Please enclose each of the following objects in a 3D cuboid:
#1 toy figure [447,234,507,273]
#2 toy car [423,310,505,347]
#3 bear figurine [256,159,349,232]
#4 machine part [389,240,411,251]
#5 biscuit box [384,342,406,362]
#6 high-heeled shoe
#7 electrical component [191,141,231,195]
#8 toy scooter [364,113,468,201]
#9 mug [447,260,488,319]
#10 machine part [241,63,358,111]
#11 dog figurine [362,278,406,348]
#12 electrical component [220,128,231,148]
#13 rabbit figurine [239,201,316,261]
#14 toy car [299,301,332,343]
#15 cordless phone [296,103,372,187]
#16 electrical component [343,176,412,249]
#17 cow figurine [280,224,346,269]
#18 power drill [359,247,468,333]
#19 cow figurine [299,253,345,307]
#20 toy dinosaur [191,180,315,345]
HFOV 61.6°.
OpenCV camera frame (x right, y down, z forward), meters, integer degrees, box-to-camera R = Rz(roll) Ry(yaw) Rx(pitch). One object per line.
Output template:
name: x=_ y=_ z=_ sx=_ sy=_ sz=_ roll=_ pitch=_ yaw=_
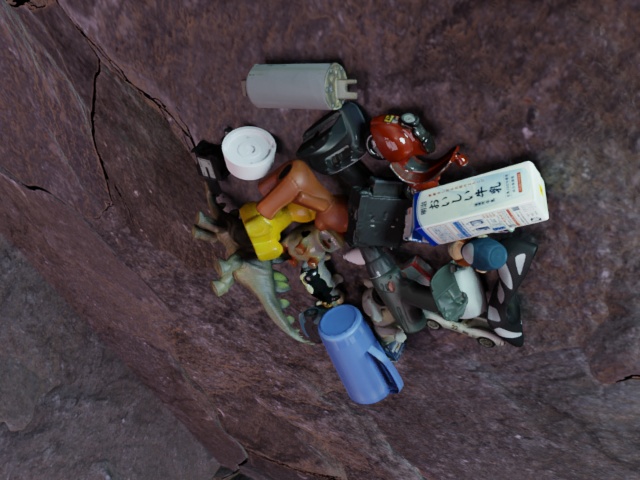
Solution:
toy figure: x=0.275 y=0.019 z=0.974 sx=0.058 sy=0.064 sz=0.154 roll=29 pitch=175 yaw=-19
toy car: x=0.308 y=0.168 z=1.149 sx=0.202 sy=0.073 sz=0.056 roll=16 pitch=141 yaw=26
bear figurine: x=-0.015 y=-0.067 z=1.066 sx=0.132 sy=0.120 sz=0.195 roll=-37 pitch=122 yaw=22
machine part: x=0.153 y=-0.018 z=1.096 sx=0.139 sy=0.039 sz=0.084 roll=-7 pitch=122 yaw=46
biscuit box: x=0.125 y=0.276 z=1.434 sx=0.203 sy=0.063 sz=0.059 roll=-6 pitch=126 yaw=43
high-heeled shoe: x=0.378 y=0.102 z=1.005 sx=0.145 sy=0.086 sz=0.248 roll=-13 pitch=117 yaw=47
electrical component: x=-0.244 y=-0.165 z=1.244 sx=0.075 sy=0.048 sz=0.119 roll=14 pitch=140 yaw=28
toy scooter: x=0.168 y=-0.146 z=0.905 sx=0.135 sy=0.075 sz=0.183 roll=-16 pitch=123 yaw=48
mug: x=0.283 y=0.088 z=1.087 sx=0.110 sy=0.081 sz=0.107 roll=43 pitch=155 yaw=58
machine part: x=-0.042 y=-0.267 z=0.936 sx=0.244 sy=0.079 sz=0.079 roll=12 pitch=138 yaw=32
dog figurine: x=0.142 y=0.171 z=1.276 sx=0.172 sy=0.121 sz=0.190 roll=61 pitch=159 yaw=5
electrical component: x=-0.185 y=-0.200 z=1.177 sx=0.063 sy=0.021 sz=0.093 roll=23 pitch=143 yaw=16
rabbit figurine: x=-0.080 y=-0.054 z=1.164 sx=0.173 sy=0.162 sz=0.121 roll=-23 pitch=125 yaw=1
toy car: x=0.032 y=0.209 z=1.398 sx=0.162 sy=0.103 sz=0.109 roll=6 pitch=132 yaw=27
cordless phone: x=0.063 y=-0.152 z=0.999 sx=0.184 sy=0.089 sz=0.147 roll=38 pitch=145 yaw=-23
electrical component: x=0.111 y=-0.052 z=1.005 sx=0.058 sy=0.115 sz=0.134 roll=-129 pitch=43 yaw=-60
cow figurine: x=-0.002 y=-0.004 z=1.188 sx=0.085 sy=0.127 sz=0.195 roll=46 pitch=158 yaw=-19
power drill: x=0.180 y=0.087 z=1.073 sx=0.207 sy=0.086 sz=0.231 roll=-7 pitch=113 yaw=52
cow figurine: x=0.009 y=0.115 z=1.317 sx=0.068 sy=0.098 sz=0.167 roll=-5 pitch=128 yaw=34
toy dinosaur: x=-0.164 y=0.052 z=1.266 sx=0.471 sy=0.198 sz=0.105 roll=65 pitch=148 yaw=15
